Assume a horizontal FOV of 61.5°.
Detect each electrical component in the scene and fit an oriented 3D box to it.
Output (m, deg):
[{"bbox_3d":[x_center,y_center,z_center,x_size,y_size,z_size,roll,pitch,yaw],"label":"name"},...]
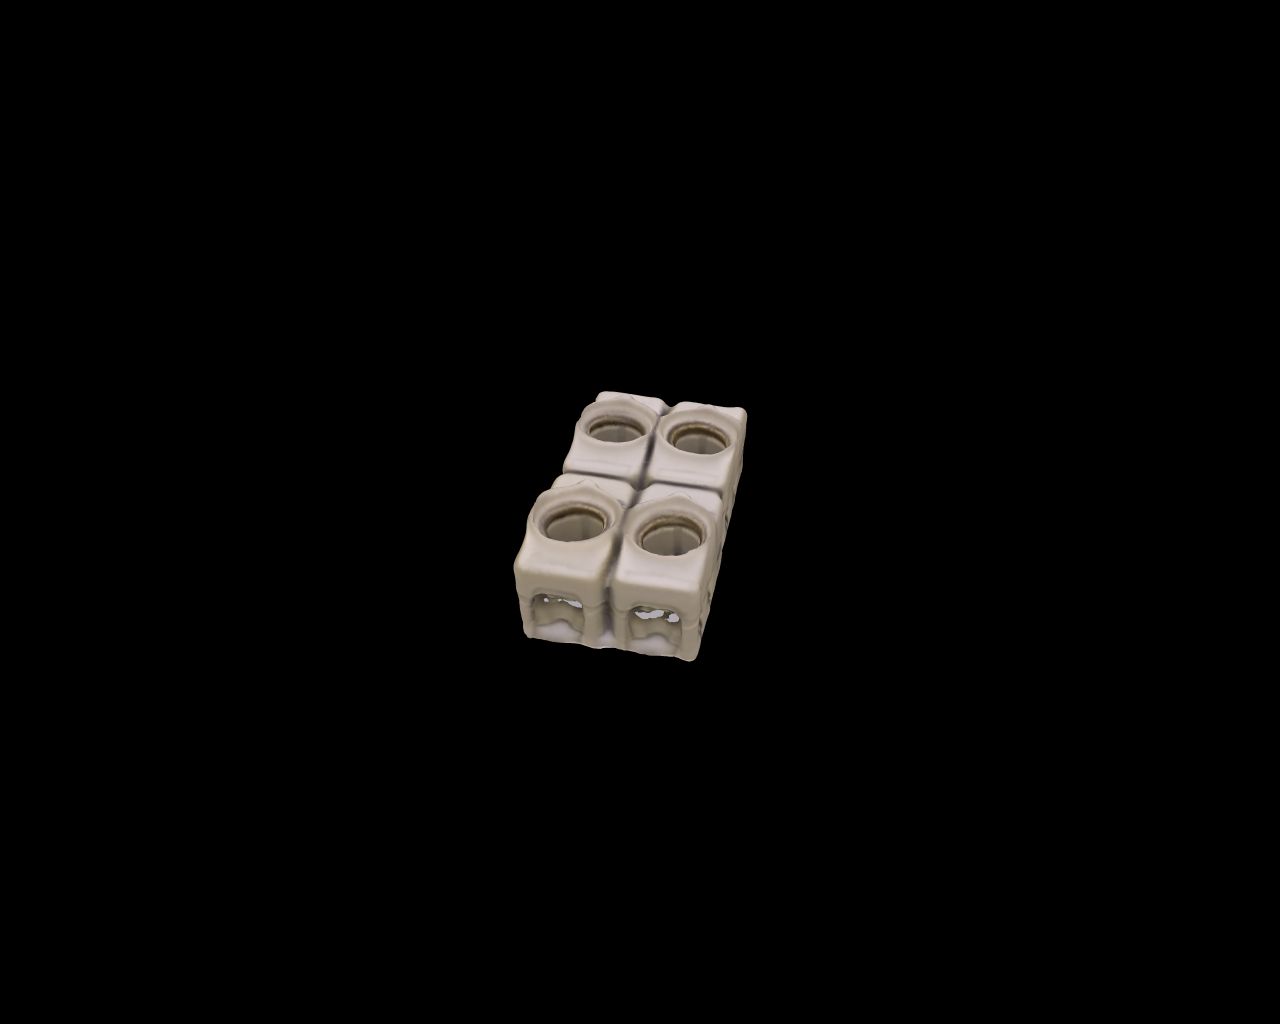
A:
[{"bbox_3d":[0.001,-0.003,0.650,0.105,0.060,0.186,8,40,10],"label":"electrical component"}]
